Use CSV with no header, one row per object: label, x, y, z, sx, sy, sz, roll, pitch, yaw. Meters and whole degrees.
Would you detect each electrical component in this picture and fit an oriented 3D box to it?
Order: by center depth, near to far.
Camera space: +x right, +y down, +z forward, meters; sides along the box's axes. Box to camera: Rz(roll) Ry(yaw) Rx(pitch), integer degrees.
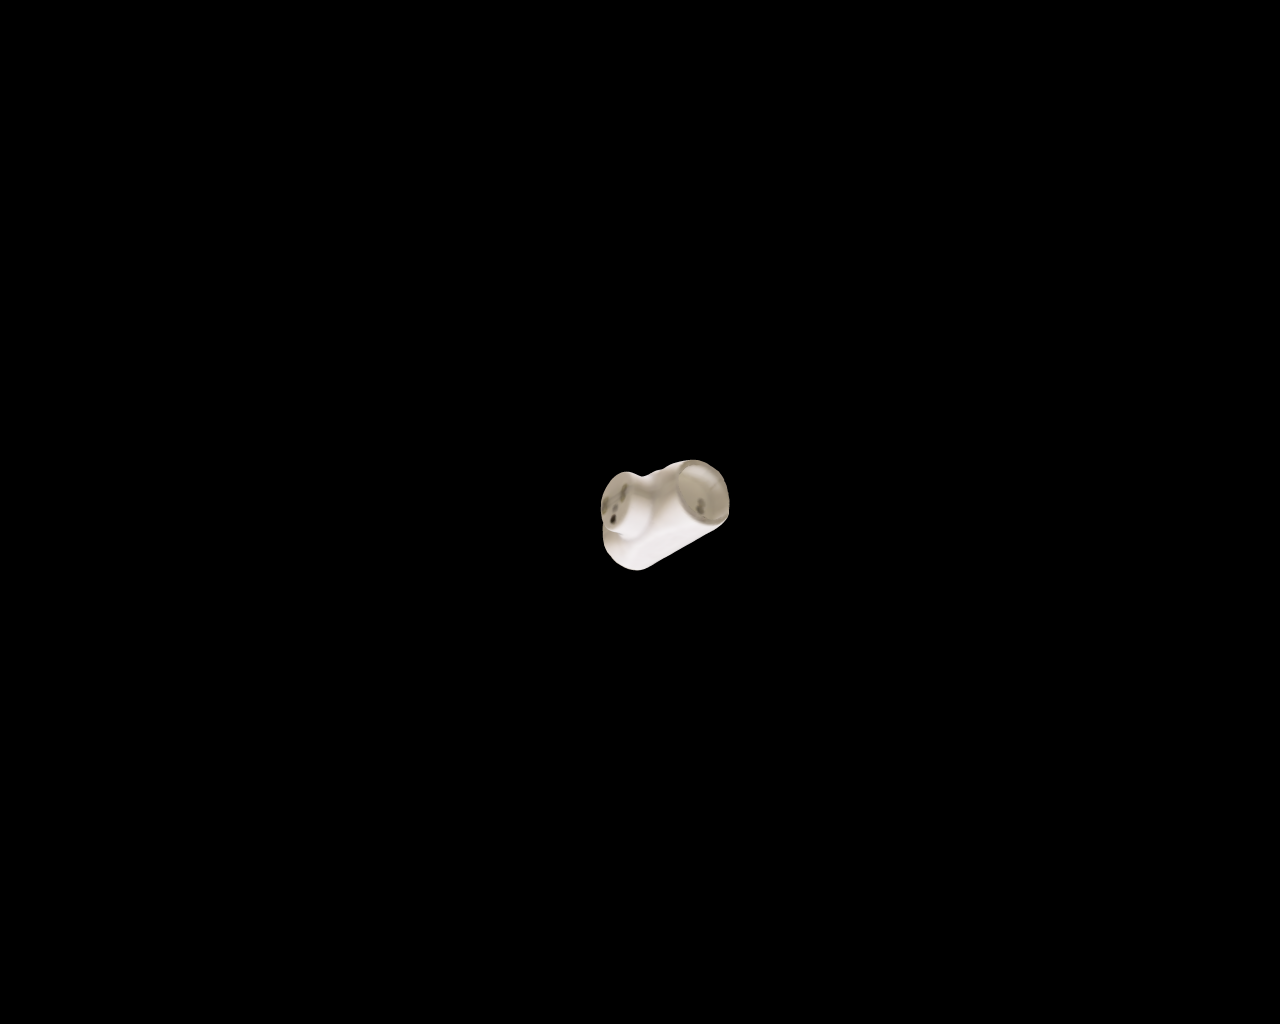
electrical component,0.001,-0.003,0.650,0.079,0.044,0.077,19,-34,-31
